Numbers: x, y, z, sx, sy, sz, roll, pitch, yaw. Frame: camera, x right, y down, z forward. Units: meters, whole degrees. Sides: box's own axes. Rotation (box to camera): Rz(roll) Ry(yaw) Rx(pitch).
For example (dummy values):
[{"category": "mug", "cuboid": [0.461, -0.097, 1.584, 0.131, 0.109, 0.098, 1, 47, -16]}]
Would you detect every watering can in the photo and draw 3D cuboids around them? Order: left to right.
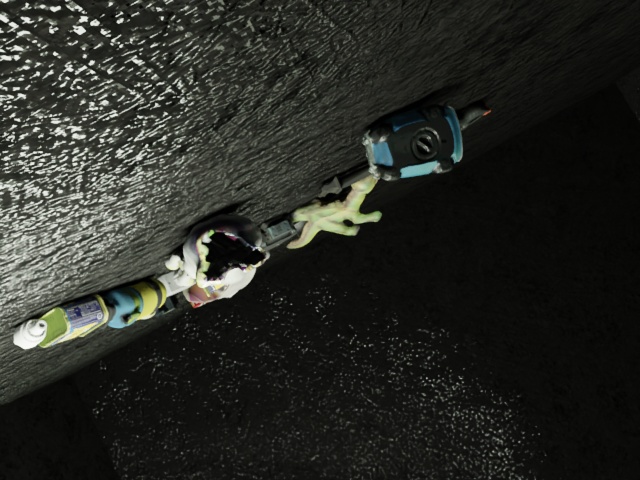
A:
[{"category": "watering can", "cuboid": [-0.293, 0.117, 1.418, 0.344, 0.104, 0.226, -30, 175, 23]}]

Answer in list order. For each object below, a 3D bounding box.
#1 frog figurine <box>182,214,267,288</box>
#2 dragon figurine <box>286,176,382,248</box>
[{"category": "frog figurine", "cuboid": [-0.164, 0.017, 0.874, 0.138, 0.122, 0.159, -43, -171, -8]}, {"category": "dragon figurine", "cuboid": [0.004, -0.068, 1.357, 0.405, 0.124, 0.242, -32, 158, 27]}]
